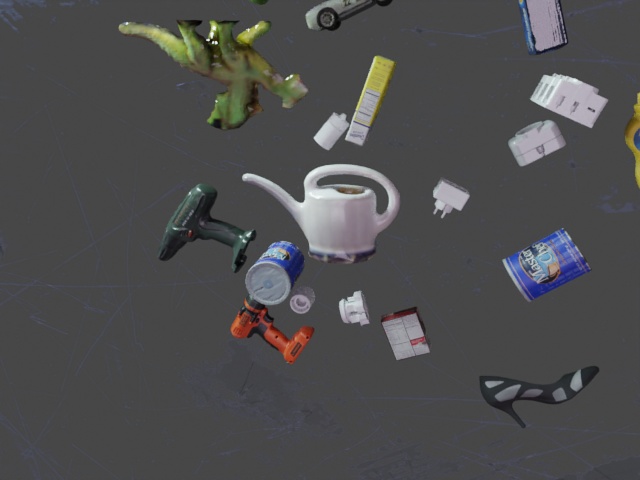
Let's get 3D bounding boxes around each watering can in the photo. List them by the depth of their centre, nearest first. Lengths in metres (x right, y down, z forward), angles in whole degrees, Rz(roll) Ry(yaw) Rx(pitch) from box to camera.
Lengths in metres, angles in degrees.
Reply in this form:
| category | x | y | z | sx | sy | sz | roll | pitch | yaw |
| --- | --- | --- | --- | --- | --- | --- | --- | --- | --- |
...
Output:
| category | x | y | z | sx | sy | sz | roll | pitch | yaw |
| --- | --- | --- | --- | --- | --- | --- | --- | --- | --- |
| watering can | 0.003 | -0.058 | 1.144 | 0.347 | 0.105 | 0.221 | 1 | 108 | 11 |

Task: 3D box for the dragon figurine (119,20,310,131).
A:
| category | x | y | z | sx | sy | sz | roll | pitch | yaw |
| --- | --- | --- | --- | --- | --- | --- | --- | --- | --- |
| dragon figurine | -0.220 | -0.351 | 1.109 | 0.410 | 0.124 | 0.238 | 4 | 116 | 12 |
